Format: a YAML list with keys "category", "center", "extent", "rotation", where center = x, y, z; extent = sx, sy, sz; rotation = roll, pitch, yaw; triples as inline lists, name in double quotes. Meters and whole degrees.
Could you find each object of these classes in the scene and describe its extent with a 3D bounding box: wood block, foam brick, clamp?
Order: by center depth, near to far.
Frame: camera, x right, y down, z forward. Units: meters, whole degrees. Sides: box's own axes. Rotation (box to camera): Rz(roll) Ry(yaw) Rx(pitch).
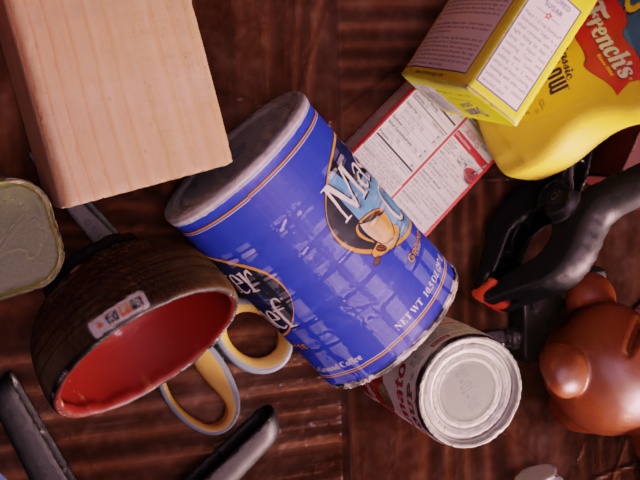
- category: "wood block"
  center: [-0.123, -0.127, 0.552]
  extent: [0.090, 0.091, 0.206]
  rotation: [-17, 98, -18]
- category: "clamp"
  center: [-0.110, 0.181, 0.627]
  extent: [0.164, 0.036, 0.210]
  rotation: [3, 98, -11]
- category: "clamp"
  center: [0.163, -0.021, 0.658]
  extent: [0.039, 0.120, 0.171]
  rotation: [26, 98, -34]
- category: "foam brick"
  center: [0.216, -0.064, 0.703]
  extent: [0.053, 0.051, 0.078]
  rotation: [29, 87, -19]

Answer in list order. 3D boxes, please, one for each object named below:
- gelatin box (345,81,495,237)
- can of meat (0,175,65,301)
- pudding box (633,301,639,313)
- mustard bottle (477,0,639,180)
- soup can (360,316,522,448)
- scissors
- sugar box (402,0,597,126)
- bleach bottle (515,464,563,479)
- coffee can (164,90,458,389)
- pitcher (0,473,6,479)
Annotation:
- category: "gelatin box"
  center: [0.061, -0.053, 0.663]
  extent: [0.089, 0.030, 0.073]
  rotation: [-47, 107, -10]
- category: "can of meat"
  center: [-0.191, 0.002, 0.556]
  extent: [0.102, 0.084, 0.057]
  rotation: [-19, 103, -16]
- category: "pudding box"
  center: [0.277, 0.068, 0.747]
  extent: [0.090, 0.039, 0.113]
  rotation: [-42, 105, -8]
- category: "mustard bottle"
  center: [0.174, -0.109, 0.603]
  extent: [0.058, 0.192, 0.096]
  rotation: [6, 68, -41]
- category: "soup can"
  center: [0.068, 0.080, 0.643]
  extent: [0.068, 0.102, 0.068]
  rotation: [-2, 97, -19]
- category: "scissors"
  center: [-0.084, 0.021, 0.629]
  extent: [0.096, 0.016, 0.202]
  rotation: [-26, 105, -12]
- category: "sugar box"
  center: [0.123, -0.151, 0.600]
  extent: [0.048, 0.093, 0.176]
  rotation: [36, 89, -23]
- category: "bleach bottle"
  center: [0.174, 0.274, 0.725]
  extent: [0.102, 0.068, 0.251]
  rotation: [-22, 101, -17]
- category: "coffee can"
  center: [-0.004, 0.001, 0.609]
  extent: [0.102, 0.103, 0.140]
  rotation: [-45, 108, -9]
- category: "pitcher"
  center: [-0.276, 0.078, 0.509]
  extent: [0.145, 0.149, 0.243]
  rotation: [-34, 103, -6]
